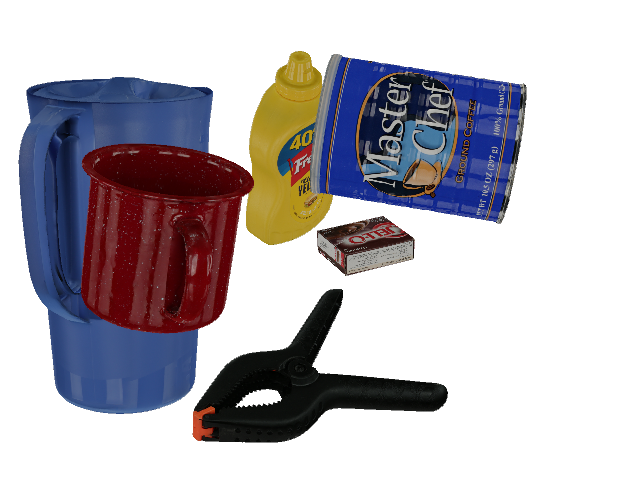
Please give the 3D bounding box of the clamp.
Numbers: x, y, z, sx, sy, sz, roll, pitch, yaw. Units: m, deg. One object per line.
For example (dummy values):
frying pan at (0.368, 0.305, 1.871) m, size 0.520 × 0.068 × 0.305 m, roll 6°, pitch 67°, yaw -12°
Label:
clamp at (-0.008, 0.123, 0.899) m, size 0.209 × 0.036 × 0.165 m, roll -25°, pitch 45°, yaw -34°

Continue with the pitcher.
pitcher at (-0.153, 0.003, 0.792) m, size 0.149 × 0.243 × 0.145 m, roll -5°, pitch 16°, yaw -22°

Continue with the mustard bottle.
mustard bottle at (-0.024, -0.090, 0.981) m, size 0.058 × 0.192 × 0.096 m, roll 37°, pitch 52°, yaw 28°

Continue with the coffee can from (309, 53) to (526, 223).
coffee can at (0.070, -0.074, 0.775) m, size 0.140 × 0.103 × 0.103 m, roll 10°, pitch 1°, yaw 5°

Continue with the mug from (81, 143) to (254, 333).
mug at (-0.083, 0.003, 0.579) m, size 0.093 × 0.081 × 0.117 m, roll -1°, pitch 23°, yaw -28°

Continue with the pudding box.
pudding box at (0.064, 0.006, 1.511) m, size 0.113 × 0.039 × 0.090 m, roll -15°, pitch 27°, yaw -22°
